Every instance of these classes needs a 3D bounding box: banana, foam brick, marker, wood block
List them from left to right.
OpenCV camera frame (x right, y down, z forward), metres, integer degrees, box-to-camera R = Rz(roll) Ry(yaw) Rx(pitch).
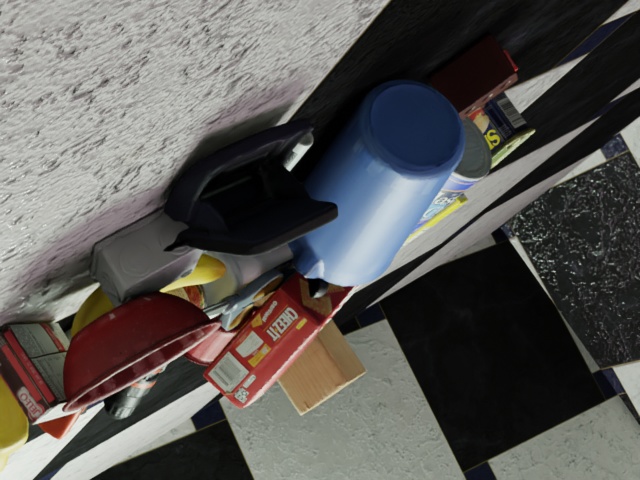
[{"bbox_3d":[-0.175,0.054,1.052,0.197,0.037,0.069,-37,131,-32],"label":"banana"},{"bbox_3d":[-0.038,-0.068,1.016,0.020,0.020,0.121,-28,170,-34],"label":"marker"},{"bbox_3d":[-0.037,0.130,1.503,0.091,0.206,0.090,-37,171,18],"label":"wood block"},{"bbox_3d":[0.158,-0.166,1.097,0.078,0.051,0.053,-36,172,10],"label":"foam brick"}]

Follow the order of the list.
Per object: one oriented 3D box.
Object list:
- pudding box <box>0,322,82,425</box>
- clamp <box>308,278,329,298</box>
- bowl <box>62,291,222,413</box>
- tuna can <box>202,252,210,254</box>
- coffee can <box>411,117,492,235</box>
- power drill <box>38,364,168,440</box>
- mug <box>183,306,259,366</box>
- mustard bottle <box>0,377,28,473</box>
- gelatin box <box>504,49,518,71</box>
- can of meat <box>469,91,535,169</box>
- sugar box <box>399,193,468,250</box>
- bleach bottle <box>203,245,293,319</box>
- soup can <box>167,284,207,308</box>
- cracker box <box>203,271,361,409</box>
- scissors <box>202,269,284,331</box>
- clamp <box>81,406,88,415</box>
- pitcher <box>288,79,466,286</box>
[{"bbox_3d":[-0.261,0.124,1.011,0.039,0.090,0.113,-36,172,8],"label":"pudding box"},{"bbox_3d":[-0.008,0.001,1.216,0.171,0.120,0.039,-30,165,-51],"label":"clamp"},{"bbox_3d":[-0.171,0.092,0.960,0.162,0.055,0.162,-30,173,-4],"label":"bowl"},{"bbox_3d":[-0.090,-0.023,1.021,0.086,0.034,0.086,-33,172,-6],"label":"tuna can"},{"bbox_3d":[0.119,-0.080,1.262,0.102,0.103,0.141,-25,168,-46],"label":"coffee can"},{"bbox_3d":[-0.252,0.165,1.258,0.187,0.057,0.185,-26,150,-60],"label":"power drill"},{"bbox_3d":[-0.127,0.104,1.389,0.117,0.093,0.082,2,147,-29],"label":"mug"},{"bbox_3d":[-0.340,0.187,1.046,0.058,0.096,0.192,-29,170,-36],"label":"mustard bottle"},{"bbox_3d":[0.165,-0.168,1.181,0.073,0.030,0.089,-29,174,-34],"label":"gelatin box"},{"bbox_3d":[0.200,-0.137,1.307,0.057,0.084,0.102,-27,169,-38],"label":"can of meat"},{"bbox_3d":[0.105,-0.041,1.472,0.176,0.093,0.048,-36,171,22],"label":"sugar box"},{"bbox_3d":[-0.062,0.015,1.262,0.103,0.068,0.250,-44,170,37],"label":"bleach bottle"},{"bbox_3d":[-0.178,0.073,1.121,0.102,0.068,0.069,-23,166,-50],"label":"soup can"},{"bbox_3d":[-0.030,0.093,1.292,0.164,0.072,0.213,-49,176,28],"label":"cracker box"},{"bbox_3d":[-0.103,0.079,1.121,0.096,0.016,0.201,-51,168,30],"label":"scissors"},{"bbox_3d":[-0.299,0.178,1.340,0.165,0.036,0.209,-45,168,16],"label":"clamp"},{"bbox_3d":[0.060,-0.064,1.089,0.144,0.149,0.243,3,155,-16],"label":"pitcher"}]
